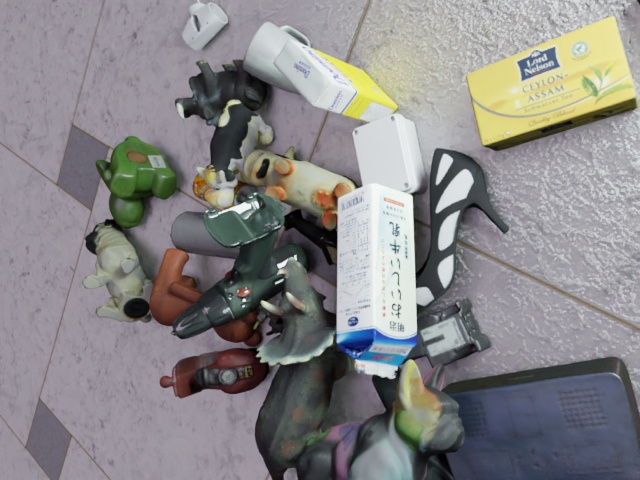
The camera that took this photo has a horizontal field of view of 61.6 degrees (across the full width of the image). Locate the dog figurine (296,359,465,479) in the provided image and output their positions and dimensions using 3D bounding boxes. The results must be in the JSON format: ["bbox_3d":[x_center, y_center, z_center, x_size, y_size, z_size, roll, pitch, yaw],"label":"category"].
[{"bbox_3d":[0.077,0.243,0.671,0.192,0.108,0.219,23,91,47],"label":"dog figurine"}]

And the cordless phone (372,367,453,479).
[{"bbox_3d":[0.097,0.284,0.765,0.146,0.088,0.184,-42,58,27],"label":"cordless phone"}]

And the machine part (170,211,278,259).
[{"bbox_3d":[-0.173,-0.007,0.927,0.243,0.079,0.079,6,94,32],"label":"machine part"}]

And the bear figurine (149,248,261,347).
[{"bbox_3d":[-0.187,0.104,0.930,0.196,0.120,0.132,6,49,8],"label":"bear figurine"}]

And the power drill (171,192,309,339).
[{"bbox_3d":[-0.118,0.041,0.777,0.086,0.232,0.207,47,151,35],"label":"power drill"}]

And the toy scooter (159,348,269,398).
[{"bbox_3d":[-0.185,0.225,0.903,0.184,0.135,0.075,-11,83,31],"label":"toy scooter"}]

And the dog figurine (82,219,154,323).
[{"bbox_3d":[-0.396,0.061,1.081,0.191,0.121,0.172,-125,22,-56],"label":"dog figurine"}]

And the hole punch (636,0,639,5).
[{"bbox_3d":[0.409,-0.259,0.551,0.116,0.092,0.142,-24,73,0],"label":"hole punch"}]

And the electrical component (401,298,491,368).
[{"bbox_3d":[0.160,0.135,0.728,0.119,0.047,0.075,-34,72,29],"label":"electrical component"}]

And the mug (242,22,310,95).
[{"bbox_3d":[-0.051,-0.282,0.843,0.107,0.109,0.080,33,146,-2],"label":"mug"}]

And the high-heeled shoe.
[{"bbox_3d":[0.132,0.001,0.718,0.248,0.086,0.145,-45,78,11],"label":"high-heeled shoe"}]

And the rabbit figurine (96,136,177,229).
[{"bbox_3d":[-0.377,-0.104,1.042,0.159,0.121,0.170,52,131,26],"label":"rabbit figurine"}]

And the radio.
[{"bbox_3d":[0.261,0.229,0.650,0.230,0.073,0.131,-20,80,33],"label":"radio"}]

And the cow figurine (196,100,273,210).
[{"bbox_3d":[-0.146,-0.136,0.864,0.068,0.098,0.167,11,68,30],"label":"cow figurine"}]

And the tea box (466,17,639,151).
[{"bbox_3d":[0.273,-0.177,0.640,0.170,0.068,0.098,-17,82,33],"label":"tea box"}]

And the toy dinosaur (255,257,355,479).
[{"bbox_3d":[-0.036,0.236,0.773,0.131,0.192,0.404,19,100,34],"label":"toy dinosaur"}]

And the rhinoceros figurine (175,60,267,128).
[{"bbox_3d":[-0.172,-0.252,0.933,0.191,0.073,0.112,1,101,32],"label":"rhinoceros figurine"}]

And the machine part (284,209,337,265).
[{"bbox_3d":[-0.002,-0.002,0.816,0.139,0.084,0.039,35,77,35],"label":"machine part"}]

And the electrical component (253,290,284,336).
[{"bbox_3d":[-0.060,0.120,0.848,0.045,0.102,0.078,23,80,24],"label":"electrical component"}]

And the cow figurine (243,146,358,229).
[{"bbox_3d":[-0.030,-0.089,0.821,0.195,0.127,0.085,24,104,16],"label":"cow figurine"}]
